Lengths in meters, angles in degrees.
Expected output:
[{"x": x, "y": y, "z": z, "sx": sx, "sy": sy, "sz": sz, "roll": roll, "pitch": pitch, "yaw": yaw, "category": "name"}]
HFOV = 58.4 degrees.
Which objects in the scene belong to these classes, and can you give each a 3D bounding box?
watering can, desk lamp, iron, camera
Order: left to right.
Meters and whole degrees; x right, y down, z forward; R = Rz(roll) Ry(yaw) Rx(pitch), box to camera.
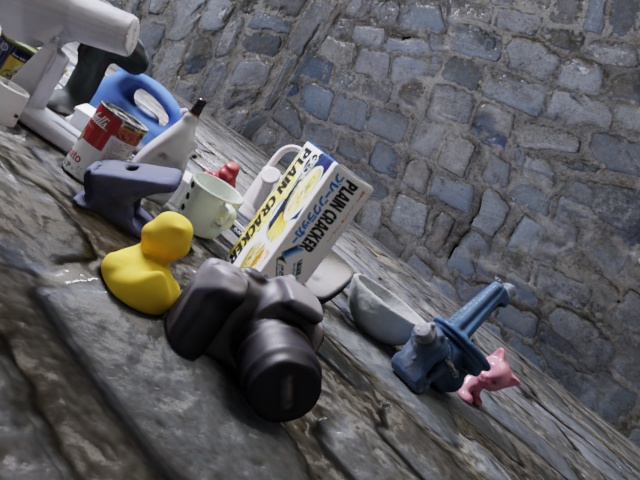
[{"x": -0.370, "y": -0.265, "z": 0.819, "sx": 0.203, "sy": 0.213, "sz": 0.118, "roll": 35, "pitch": 7, "yaw": -9, "category": "desk lamp"}, {"x": -0.335, "y": -0.244, "z": 1.131, "sx": 0.258, "sy": 0.141, "sz": 0.119, "roll": 37, "pitch": 7, "yaw": 5, "category": "iron"}, {"x": -0.050, "y": 0.086, "z": 0.514, "sx": 0.143, "sy": 0.100, "sz": 0.136, "roll": 33, "pitch": 8, "yaw": -23, "category": "camera"}, {"x": -0.091, "y": -0.120, "z": 1.259, "sx": 0.101, "sy": 0.194, "sz": 0.172, "roll": 34, "pitch": 7, "yaw": -12, "category": "watering can"}]

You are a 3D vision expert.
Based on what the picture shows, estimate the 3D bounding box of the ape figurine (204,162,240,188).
[{"x": -0.200, "y": -0.121, "z": 1.172, "sx": 0.077, "sy": 0.092, "sz": 0.076, "roll": 38, "pitch": 8, "yaw": 17, "category": "ape figurine"}]

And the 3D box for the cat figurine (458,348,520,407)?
[{"x": 0.299, "y": 0.242, "z": 1.062, "sx": 0.067, "sy": 0.117, "sz": 0.127, "roll": 29, "pitch": 10, "yaw": -43, "category": "cat figurine"}]

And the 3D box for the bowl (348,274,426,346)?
[{"x": 0.110, "y": 0.138, "z": 1.026, "sx": 0.167, "sy": 0.074, "sz": 0.167, "roll": 35, "pitch": 7, "yaw": -5, "category": "bowl"}]

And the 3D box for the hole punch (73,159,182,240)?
[{"x": -0.229, "y": -0.066, "z": 0.692, "sx": 0.101, "sy": 0.091, "sz": 0.108, "roll": 33, "pitch": 8, "yaw": -18, "category": "hole punch"}]

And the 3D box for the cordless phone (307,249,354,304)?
[{"x": 0.009, "y": 0.003, "z": 0.975, "sx": 0.147, "sy": 0.185, "sz": 0.094, "roll": 38, "pitch": 7, "yaw": 16, "category": "cordless phone"}]

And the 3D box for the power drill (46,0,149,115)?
[{"x": -0.412, "y": -0.321, "z": 1.005, "sx": 0.075, "sy": 0.208, "sz": 0.230, "roll": 39, "pitch": 8, "yaw": 21, "category": "power drill"}]

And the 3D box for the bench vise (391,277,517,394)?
[{"x": 0.229, "y": 0.152, "z": 0.909, "sx": 0.121, "sy": 0.219, "sz": 0.208, "roll": 39, "pitch": 8, "yaw": 22, "category": "bench vise"}]

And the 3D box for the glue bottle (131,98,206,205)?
[{"x": -0.223, "y": -0.141, "z": 0.870, "sx": 0.078, "sy": 0.173, "sz": 0.037, "roll": 31, "pitch": 9, "yaw": -36, "category": "glue bottle"}]

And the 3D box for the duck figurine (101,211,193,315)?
[{"x": -0.154, "y": 0.015, "z": 0.546, "sx": 0.078, "sy": 0.086, "sz": 0.104, "roll": 32, "pitch": 8, "yaw": -27, "category": "duck figurine"}]
